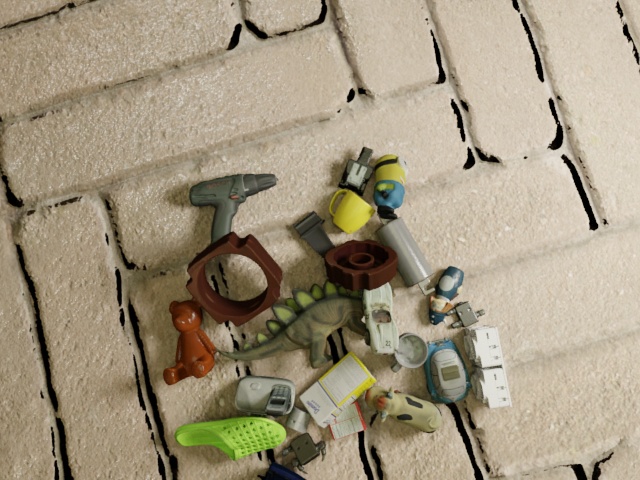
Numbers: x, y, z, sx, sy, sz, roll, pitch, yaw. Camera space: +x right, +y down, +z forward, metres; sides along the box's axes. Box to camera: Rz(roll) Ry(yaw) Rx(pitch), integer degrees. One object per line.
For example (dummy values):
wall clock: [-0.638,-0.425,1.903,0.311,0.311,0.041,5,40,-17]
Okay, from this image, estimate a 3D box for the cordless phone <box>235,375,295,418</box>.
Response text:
cordless phone: [-0.137,0.388,1.282,0.147,0.184,0.088,5,88,1]

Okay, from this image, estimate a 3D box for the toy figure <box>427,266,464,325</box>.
toy figure: [0.315,0.142,1.366,0.057,0.064,0.154,31,81,-27]

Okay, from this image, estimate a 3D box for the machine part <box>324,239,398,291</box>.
machine part: [0.102,0.061,1.323,0.179,0.179,0.056,-5,118,0]

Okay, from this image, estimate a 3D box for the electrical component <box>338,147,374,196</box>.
electrical component: [0.101,-0.183,1.409,0.075,0.048,0.119,20,84,2]

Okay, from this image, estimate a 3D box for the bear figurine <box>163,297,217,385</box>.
bear figurine: [-0.328,0.240,1.331,0.120,0.132,0.195,-13,90,15]

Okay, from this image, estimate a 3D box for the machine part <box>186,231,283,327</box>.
machine part: [-0.209,0.095,1.324,0.201,0.087,0.201,-34,107,15]

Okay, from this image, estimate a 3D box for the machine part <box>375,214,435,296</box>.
machine part: [0.215,0.031,1.369,0.079,0.079,0.243,-29,85,-2]

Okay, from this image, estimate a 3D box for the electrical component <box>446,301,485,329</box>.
electrical component: [0.373,0.188,1.376,0.094,0.021,0.063,-24,84,-1]

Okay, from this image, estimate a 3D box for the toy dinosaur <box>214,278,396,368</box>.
toy dinosaur: [-0.022,0.217,1.344,0.471,0.105,0.198,-26,76,-11]

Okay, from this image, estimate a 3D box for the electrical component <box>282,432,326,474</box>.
electrical component: [-0.034,0.528,1.337,0.102,0.045,0.078,-39,56,-6]

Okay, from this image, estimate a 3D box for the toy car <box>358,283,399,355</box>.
toy car: [0.141,0.177,1.293,0.073,0.056,0.202,4,61,-18]

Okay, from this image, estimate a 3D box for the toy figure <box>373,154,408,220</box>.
toy figure: [0.174,-0.139,1.365,0.089,0.082,0.180,14,64,2]

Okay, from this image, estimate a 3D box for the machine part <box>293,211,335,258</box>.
machine part: [-0.003,-0.004,1.397,0.084,0.039,0.139,-34,83,-8]

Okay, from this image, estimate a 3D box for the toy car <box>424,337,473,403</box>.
toy car: [0.316,0.326,1.323,0.109,0.103,0.161,-10,86,-1]

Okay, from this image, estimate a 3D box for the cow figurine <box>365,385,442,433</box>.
cow figurine: [0.201,0.409,1.303,0.195,0.127,0.085,21,82,1]

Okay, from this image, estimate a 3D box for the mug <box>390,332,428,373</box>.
mug: [0.214,0.278,1.327,0.081,0.107,0.109,32,90,5]

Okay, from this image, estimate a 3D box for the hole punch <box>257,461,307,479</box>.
hole punch: [-0.083,0.585,1.292,0.142,0.116,0.092,23,92,5]

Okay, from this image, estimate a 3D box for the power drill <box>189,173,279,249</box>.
power drill: [-0.220,-0.069,1.388,0.232,0.086,0.207,-2,88,0]
